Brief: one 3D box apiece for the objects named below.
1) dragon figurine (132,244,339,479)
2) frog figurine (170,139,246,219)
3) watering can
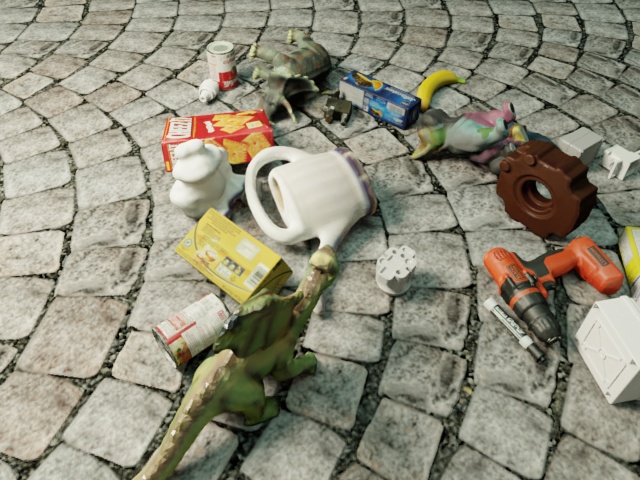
[{"bbox_3d":[-0.104,0.147,0.638,0.123,0.237,0.417,32,52,20],"label":"dragon figurine"},{"bbox_3d":[-0.219,-0.115,0.928,0.138,0.157,0.124,-47,46,-2],"label":"frog figurine"},{"bbox_3d":[0.003,-0.046,0.920,0.225,0.101,0.354,-20,61,-16],"label":"watering can"}]
